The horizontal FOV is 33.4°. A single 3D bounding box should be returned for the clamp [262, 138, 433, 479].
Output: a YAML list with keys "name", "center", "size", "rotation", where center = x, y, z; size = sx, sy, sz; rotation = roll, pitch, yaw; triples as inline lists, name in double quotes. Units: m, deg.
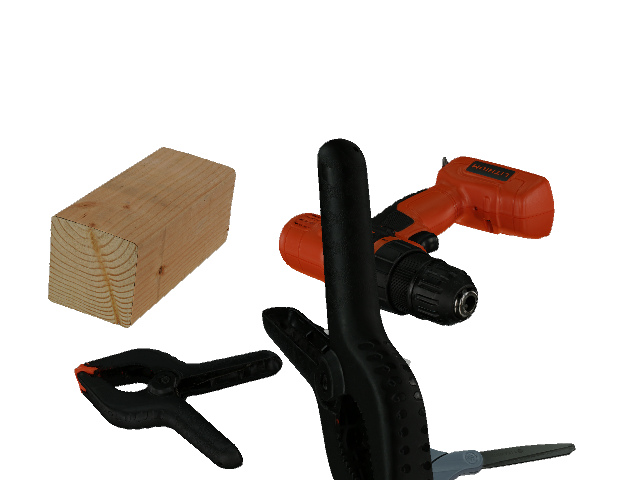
- name: "clamp"
  center: [0.018, 0.062, 0.558]
  size: [0.036, 0.165, 0.210]
  rotation: [-5, 46, -20]

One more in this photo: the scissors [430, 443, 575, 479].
- name: "scissors"
  center: [0.117, 0.198, 0.876]
  size: [0.201, 0.016, 0.096]
  rotation: [6, 43, -3]

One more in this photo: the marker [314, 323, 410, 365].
- name: "marker"
  center: [0.032, 0.108, 1.079]
  size: [0.121, 0.020, 0.020]
  rotation: [21, 2, 5]

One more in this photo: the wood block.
- name: "wood block"
  center: [-0.169, -0.010, 1.046]
  size: [0.090, 0.091, 0.205]
  rotation: [18, 28, 14]

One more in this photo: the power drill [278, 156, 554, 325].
- name: "power drill"
  center: [0.089, -0.003, 0.801]
  size: [0.187, 0.057, 0.185]
  rotation: [-22, 30, -35]

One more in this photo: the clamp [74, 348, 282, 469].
- name: "clamp"
  center: [-0.118, 0.122, 0.892]
  size: [0.172, 0.039, 0.120]
  rotation: [15, 37, 19]
